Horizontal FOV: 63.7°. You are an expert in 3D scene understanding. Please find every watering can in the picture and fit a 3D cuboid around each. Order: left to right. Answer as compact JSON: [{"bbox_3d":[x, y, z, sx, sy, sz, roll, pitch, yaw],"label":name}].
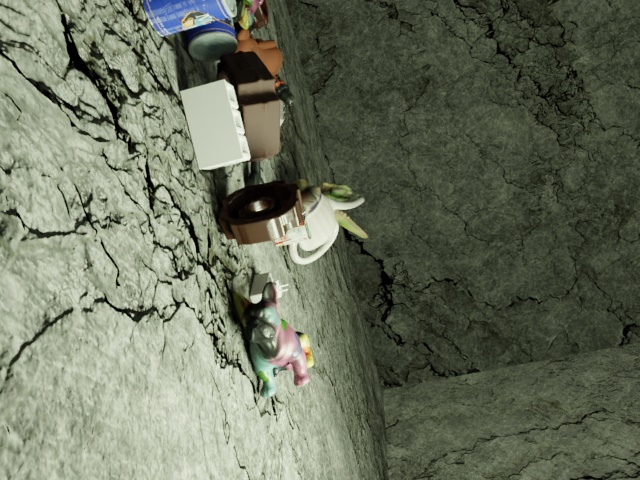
[{"bbox_3d":[0.005,-0.083,1.646,0.353,0.104,0.220,-49,132,-25],"label":"watering can"}]

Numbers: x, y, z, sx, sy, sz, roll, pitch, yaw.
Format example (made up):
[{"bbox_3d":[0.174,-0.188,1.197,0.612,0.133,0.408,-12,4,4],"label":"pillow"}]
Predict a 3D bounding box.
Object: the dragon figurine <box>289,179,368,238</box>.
[{"bbox_3d":[0.050,-0.117,1.831,0.239,0.408,0.125,-39,-142,56],"label":"dragon figurine"}]
